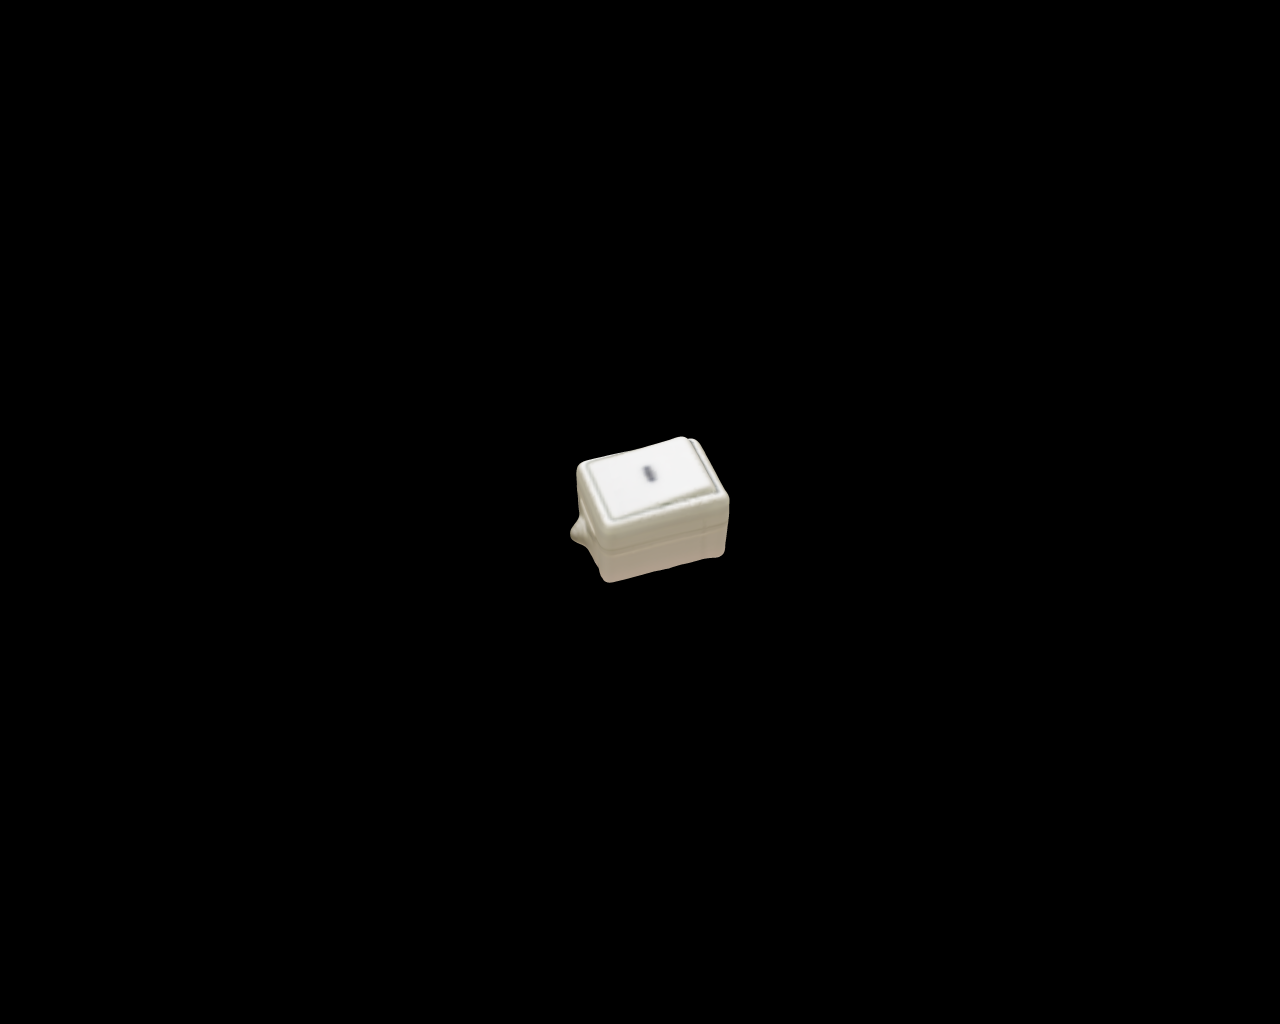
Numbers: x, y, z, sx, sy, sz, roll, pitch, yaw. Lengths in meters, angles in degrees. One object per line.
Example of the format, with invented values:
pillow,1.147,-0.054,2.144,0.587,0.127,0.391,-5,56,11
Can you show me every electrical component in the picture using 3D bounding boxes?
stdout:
electrical component,0.001,-0.003,0.650,0.096,0.061,0.062,-13,47,-12
